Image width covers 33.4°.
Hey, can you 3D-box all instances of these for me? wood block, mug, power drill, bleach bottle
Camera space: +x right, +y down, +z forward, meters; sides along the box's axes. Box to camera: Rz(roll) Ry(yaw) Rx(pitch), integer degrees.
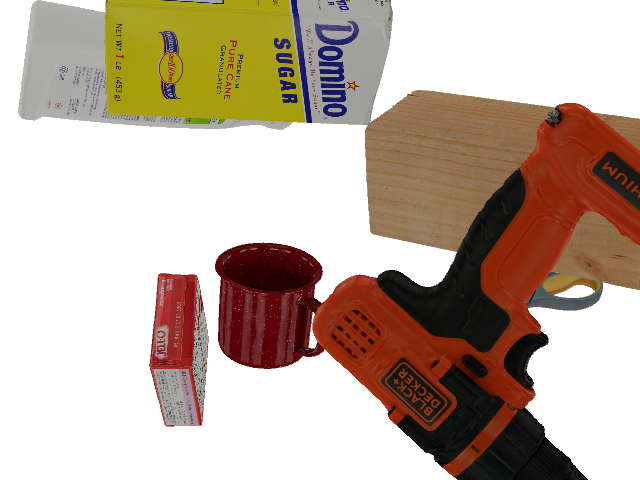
[{"bbox_3d":[0.144,-0.043,0.770,0.206,0.090,0.090,12,32,29],"label":"wood block"},{"bbox_3d":[-0.038,0.062,0.928,0.117,0.081,0.093,22,31,30],"label":"mug"},{"bbox_3d":[0.114,0.041,0.534,0.184,0.188,0.057,41,13,5],"label":"power drill"},{"bbox_3d":[-0.115,-0.129,0.881,0.250,0.068,0.103,8,-31,-16],"label":"bleach bottle"}]

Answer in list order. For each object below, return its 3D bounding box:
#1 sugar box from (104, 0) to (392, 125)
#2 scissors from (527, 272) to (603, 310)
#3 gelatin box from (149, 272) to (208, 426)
[{"bbox_3d":[-0.048,-0.122,0.683,0.176,0.048,0.093,3,-40,-7],"label":"sugar box"},{"bbox_3d":[0.162,0.043,0.945,0.201,0.016,0.096,-7,35,-29],"label":"scissors"},{"bbox_3d":[-0.097,0.076,0.736,0.030,0.073,0.089,-1,-36,0],"label":"gelatin box"}]
